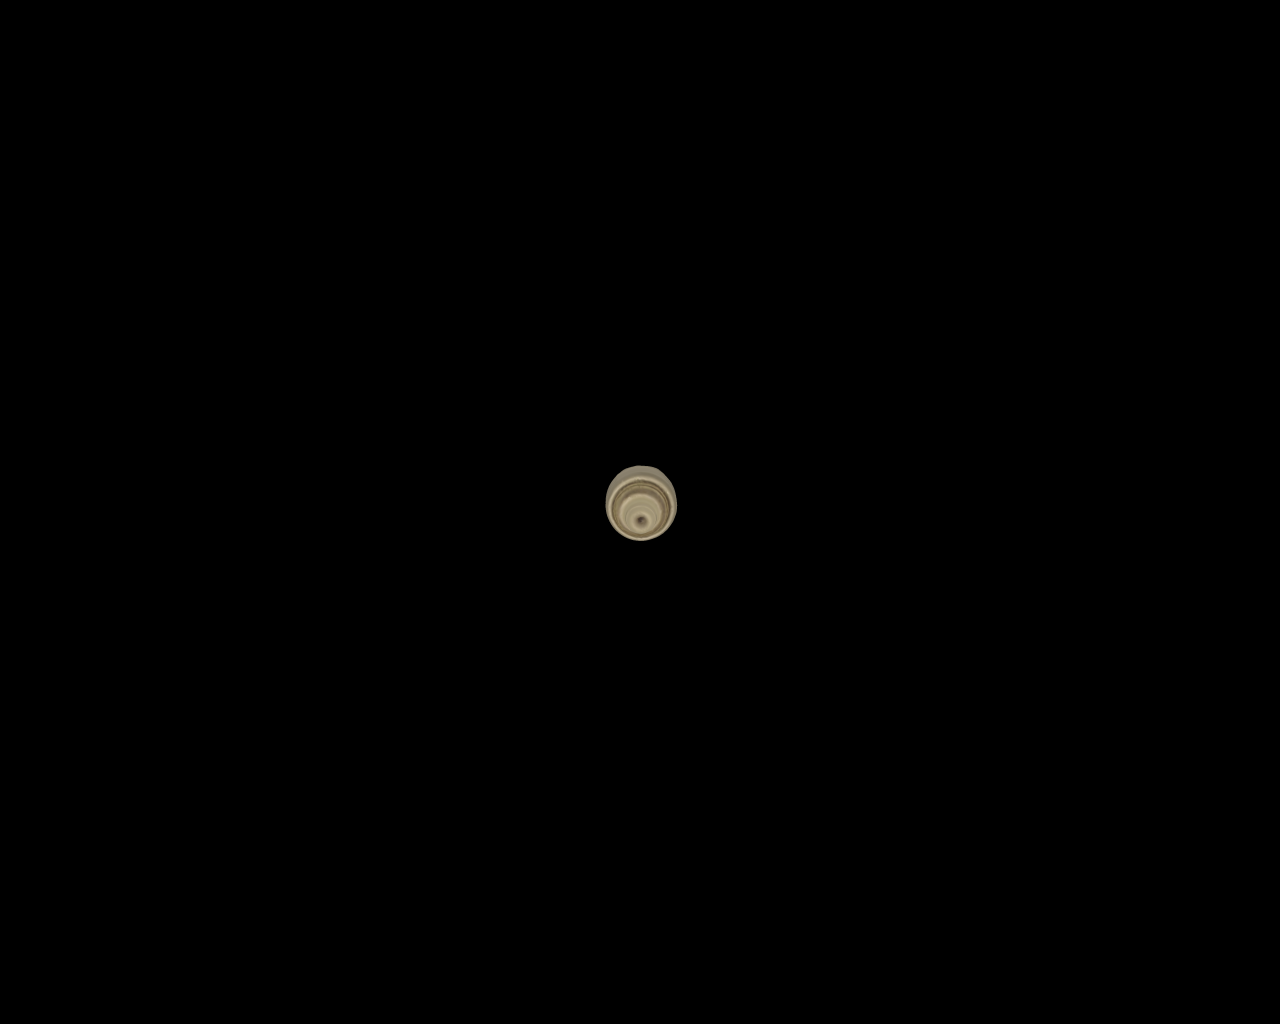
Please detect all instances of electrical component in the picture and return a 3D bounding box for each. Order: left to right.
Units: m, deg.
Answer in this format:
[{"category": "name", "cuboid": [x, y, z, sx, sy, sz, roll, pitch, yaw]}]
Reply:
[{"category": "electrical component", "cuboid": [0.001, -0.003, 0.650, 0.043, 0.043, 0.062, 0, 16, 0]}]
